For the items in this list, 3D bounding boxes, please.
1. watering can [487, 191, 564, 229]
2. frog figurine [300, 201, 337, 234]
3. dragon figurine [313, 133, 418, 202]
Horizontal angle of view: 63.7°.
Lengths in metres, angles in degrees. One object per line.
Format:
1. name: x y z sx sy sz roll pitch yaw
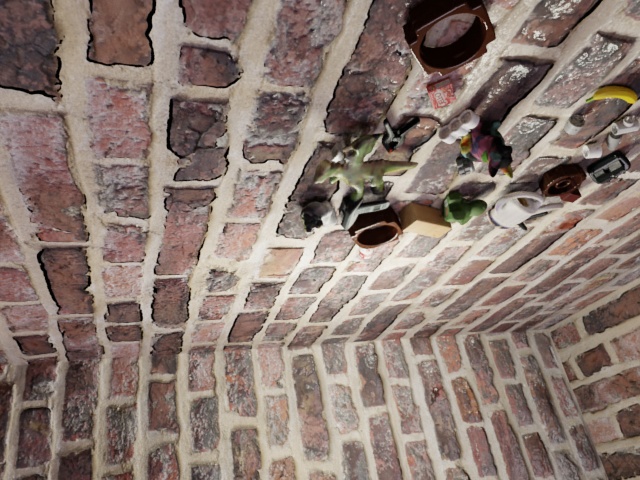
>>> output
1. watering can: 0.864 -0.125 2.197 0.347 0.106 0.220 9 146 -32
2. frog figurine: 0.006 -0.100 1.987 0.162 0.123 0.134 -34 163 -45
3. dragon figurine: 0.158 -0.253 1.675 0.412 0.124 0.237 -23 154 -14
